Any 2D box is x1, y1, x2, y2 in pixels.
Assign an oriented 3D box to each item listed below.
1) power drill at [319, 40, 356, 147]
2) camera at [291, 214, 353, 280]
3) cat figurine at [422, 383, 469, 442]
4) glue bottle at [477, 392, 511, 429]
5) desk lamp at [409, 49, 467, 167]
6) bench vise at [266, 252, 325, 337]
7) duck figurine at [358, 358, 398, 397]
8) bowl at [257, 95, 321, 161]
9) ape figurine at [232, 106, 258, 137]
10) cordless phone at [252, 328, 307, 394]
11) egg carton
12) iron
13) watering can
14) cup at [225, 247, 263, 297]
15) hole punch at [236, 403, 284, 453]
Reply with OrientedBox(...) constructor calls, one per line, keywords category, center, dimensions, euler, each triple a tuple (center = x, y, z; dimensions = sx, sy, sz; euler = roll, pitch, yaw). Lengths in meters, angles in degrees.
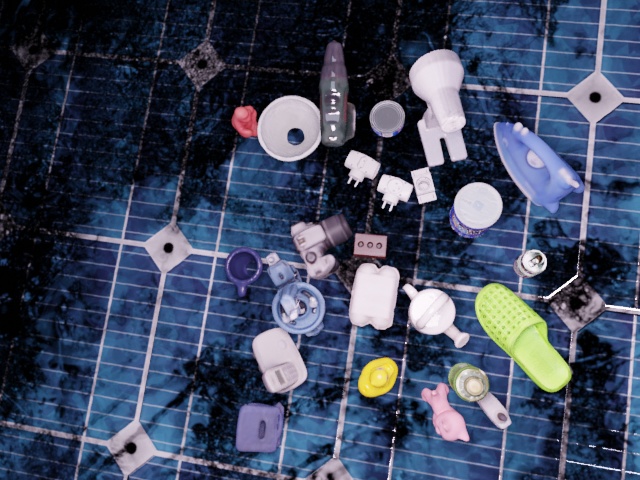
OrientedBox(category="power drill", center=(0.039, -0.321, 1.356), dimensions=(0.075, 0.208, 0.230), euler=(0, 81, 8))
OrientedBox(category="camera", center=(0.013, 0.005, 1.365), dimensions=(0.137, 0.101, 0.143), euler=(-26, 79, 3))
OrientedBox(category="cat figurine", center=(0.276, 0.386, 1.264), dimensions=(0.067, 0.118, 0.128), euler=(-25, 79, 3))
OrientedBox(category="glue bottle", center=(0.379, 0.371, 1.224), dimensions=(0.037, 0.173, 0.078), euler=(-36, 78, 1))
OrientedBox(category="desk lamp", center=(0.283, -0.301, 1.317), dimensions=(0.118, 0.213, 0.203), euler=(-14, 80, 6))
OrientedBox(category="bench vise", center=(-0.078, 0.129, 1.297), dimensions=(0.207, 0.220, 0.121), euler=(42, 89, 12))
OrientedBox(category="duck figurine", center=(0.132, 0.317, 1.310), dimensions=(0.104, 0.086, 0.077), euler=(-42, 78, 0))
OrientedBox(category="bowl", center=(-0.068, -0.269, 1.430), dimensions=(0.167, 0.075, 0.167), euler=(-1, 81, 7))
OrientedBox(category="ape figurine", center=(-0.191, -0.306, 1.443), dimensions=(0.076, 0.092, 0.078), euler=(24, 85, 11))
OrientedBox(category="cordless phone", center=(-0.104, 0.276, 1.296), dimensions=(0.094, 0.185, 0.147), euler=(-31, 79, 2))
OrientedBox(category="egg carton", center=(0.127, 0.132, 1.347), dimensions=(0.107, 0.069, 0.150), euler=(8, 83, 9))
OrientedBox(category="iron", center=(0.493, -0.193, 1.310), dimensions=(0.118, 0.141, 0.258), euler=(-38, 79, 1))
OrientedBox(category="watering can", center=(0.254, 0.162, 1.261), dimensions=(0.172, 0.194, 0.101), euler=(22, 85, 11))
OrientedBox(category="cup", center=(-0.174, 0.081, 1.381), dimensions=(0.091, 0.095, 0.118), euler=(1, 82, 8))
OrientedBox(category="hole punch", center=(-0.137, 0.433, 1.325), dimensions=(0.101, 0.091, 0.109), euler=(4, 82, 8))
